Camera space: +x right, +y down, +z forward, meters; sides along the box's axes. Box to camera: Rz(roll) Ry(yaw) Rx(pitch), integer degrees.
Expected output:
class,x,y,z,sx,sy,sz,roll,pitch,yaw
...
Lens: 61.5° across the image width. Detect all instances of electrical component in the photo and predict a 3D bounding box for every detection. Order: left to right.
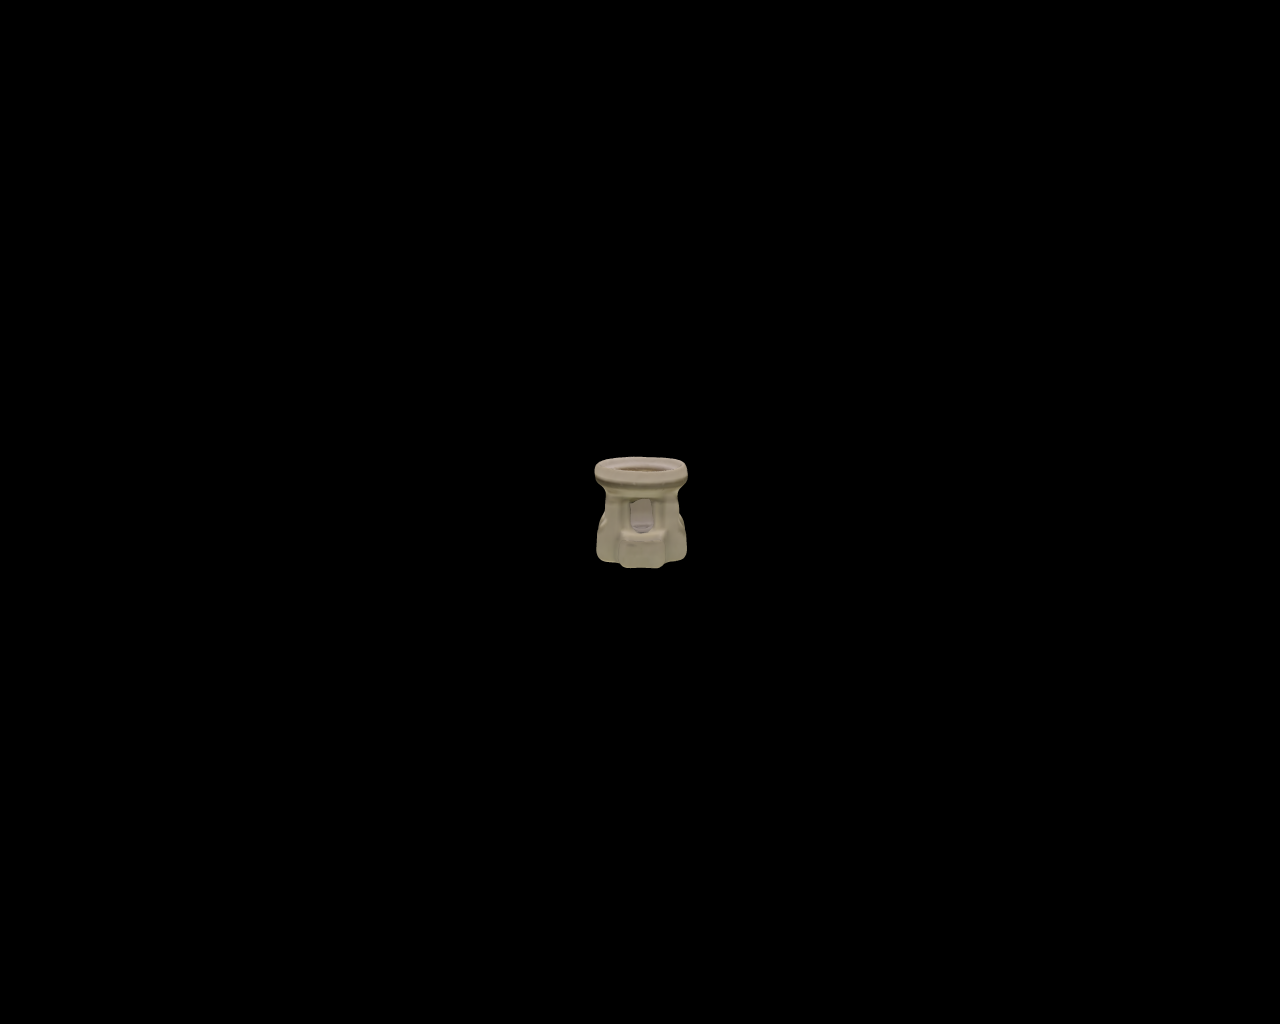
class,x,y,z,sx,sy,sz,roll,pitch,yaw
electrical component,0.001,-0.003,0.650,0.058,0.057,0.078,0,13,0
